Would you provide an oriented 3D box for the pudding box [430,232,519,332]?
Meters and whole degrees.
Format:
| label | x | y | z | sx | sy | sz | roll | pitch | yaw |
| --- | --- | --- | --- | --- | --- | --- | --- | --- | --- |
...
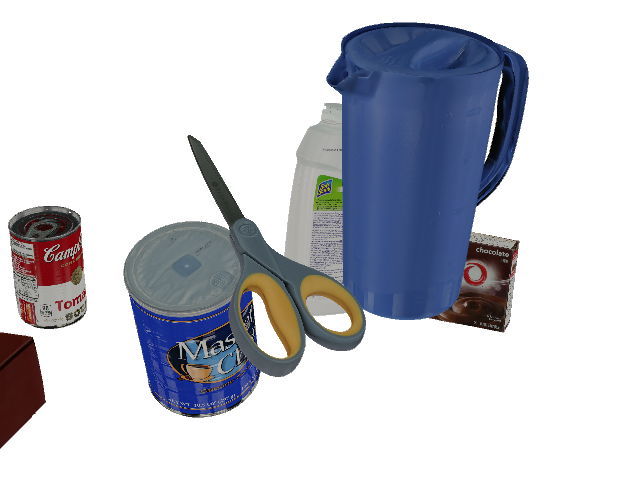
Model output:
| label | x | y | z | sx | sy | sz | roll | pitch | yaw |
| --- | --- | --- | --- | --- | --- | --- | --- | --- | --- |
| pudding box | 0.139 | 0.036 | 1.078 | 0.114 | 0.090 | 0.039 | 9 | 22 | 17 |

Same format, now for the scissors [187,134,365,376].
| label | x | y | z | sx | sy | sz | roll | pitch | yaw |
| --- | --- | --- | --- | --- | --- | --- | --- | --- | --- |
| scissors | -0.029 | 0.004 | 0.695 | 0.096 | 0.202 | 0.016 | 5 | -44 | -21 |

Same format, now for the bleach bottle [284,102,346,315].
| label | x | y | z | sx | sy | sz | roll | pitch | yaw |
| --- | --- | --- | --- | --- | --- | --- | --- | --- | --- |
| bleach bottle | 0.012 | -0.038 | 1.272 | 0.102 | 0.251 | 0.068 | -4 | 21 | -29 |

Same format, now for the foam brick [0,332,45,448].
| label | x | y | z | sx | sy | sz | roll | pitch | yaw |
| --- | --- | --- | --- | --- | --- | --- | --- | --- | --- |
| foam brick | -0.222 | 0.100 | 0.682 | 0.053 | 0.051 | 0.078 | 6 | 29 | 22 |

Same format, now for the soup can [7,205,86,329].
| label | x | y | z | sx | sy | sz | roll | pitch | yaw |
| --- | --- | --- | --- | --- | --- | --- | --- | --- | --- |
| soup can | -0.265 | 0.027 | 1.040 | 0.068 | 0.102 | 0.068 | 2 | 28 | -1 |

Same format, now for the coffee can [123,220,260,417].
| label | x | y | z | sx | sy | sz | roll | pitch | yaw |
| --- | --- | --- | --- | --- | --- | --- | --- | --- | --- |
| coffee can | -0.106 | 0.068 | 0.912 | 0.103 | 0.103 | 0.140 | -1 | -45 | 1 |

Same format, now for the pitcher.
| label | x | y | z | sx | sy | sz | roll | pitch | yaw |
| --- | --- | --- | --- | --- | --- | --- | --- | --- | --- |
| pitcher | 0.088 | -0.059 | 0.925 | 0.149 | 0.243 | 0.144 | 11 | 31 | 14 |
